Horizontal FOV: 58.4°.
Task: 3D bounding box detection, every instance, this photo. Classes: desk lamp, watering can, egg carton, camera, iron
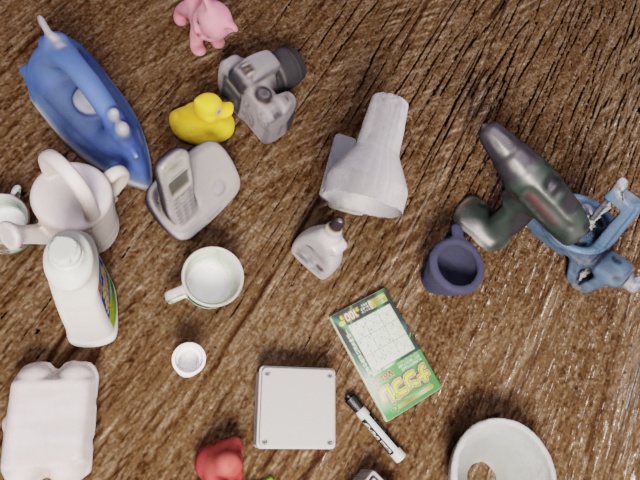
[{"bbox_3d":[0.067,-0.113,0.873,0.118,0.213,0.203,16,67,-9],"label":"desk lamp"},{"bbox_3d":[-0.328,-0.046,0.751,0.101,0.194,0.173,28,66,-4],"label":"watering can"},{"bbox_3d":[-0.336,0.228,0.717,0.107,0.069,0.150,1,70,-15],"label":"egg carton"},{"bbox_3d":[-0.079,-0.260,0.948,0.137,0.100,0.143,-36,83,-23],"label":"camera"},{"bbox_3d":[-0.328,-0.199,0.836,0.119,0.141,0.258,-39,84,-24],"label":"iron"}]

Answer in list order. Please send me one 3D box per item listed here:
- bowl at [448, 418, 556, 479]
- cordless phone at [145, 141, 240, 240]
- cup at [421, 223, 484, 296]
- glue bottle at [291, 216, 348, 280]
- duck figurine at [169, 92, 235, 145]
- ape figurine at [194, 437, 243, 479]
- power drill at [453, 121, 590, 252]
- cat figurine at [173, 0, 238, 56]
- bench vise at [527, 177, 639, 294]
[{"bbox_3d":[0.251,0.346,0.831,0.168,0.074,0.167,5,69,-13],"label":"bowl"},{"bbox_3d":[-0.178,-0.092,0.814,0.094,0.185,0.148,39,66,2],"label":"cordless phone"},{"bbox_3d":[0.201,0.040,0.919,0.092,0.095,0.118,9,68,-12],"label":"cup"},{"bbox_3d":[0.008,0.003,0.836,0.078,0.173,0.037,44,66,4],"label":"glue bottle"},{"bbox_3d":[-0.184,-0.199,0.906,0.105,0.086,0.077,-3,71,-16],"label":"duck figurine"},{"bbox_3d":[-0.123,0.292,0.740,0.076,0.092,0.078,31,66,-2],"label":"ape figurine"},{"bbox_3d":[0.305,-0.066,0.923,0.229,0.208,0.076,39,66,1],"label":"power drill"},{"bbox_3d":[-0.190,-0.374,0.950,0.067,0.117,0.128,-28,80,-22],"label":"cat figurine"},{"bbox_3d":[0.469,-0.014,0.943,0.207,0.219,0.121,32,66,-2],"label":"bench vise"}]
